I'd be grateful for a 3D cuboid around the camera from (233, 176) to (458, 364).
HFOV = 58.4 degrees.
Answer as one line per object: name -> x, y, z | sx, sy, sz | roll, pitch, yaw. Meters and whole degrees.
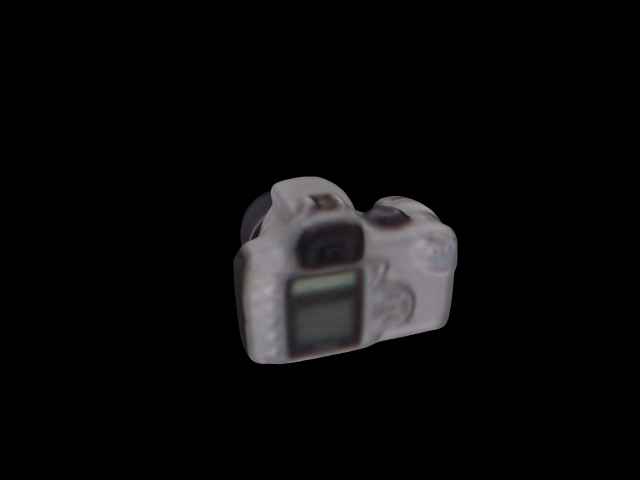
camera -> 0.004, 0.001, 0.400 | 0.143, 0.101, 0.136 | -8, 26, -18
